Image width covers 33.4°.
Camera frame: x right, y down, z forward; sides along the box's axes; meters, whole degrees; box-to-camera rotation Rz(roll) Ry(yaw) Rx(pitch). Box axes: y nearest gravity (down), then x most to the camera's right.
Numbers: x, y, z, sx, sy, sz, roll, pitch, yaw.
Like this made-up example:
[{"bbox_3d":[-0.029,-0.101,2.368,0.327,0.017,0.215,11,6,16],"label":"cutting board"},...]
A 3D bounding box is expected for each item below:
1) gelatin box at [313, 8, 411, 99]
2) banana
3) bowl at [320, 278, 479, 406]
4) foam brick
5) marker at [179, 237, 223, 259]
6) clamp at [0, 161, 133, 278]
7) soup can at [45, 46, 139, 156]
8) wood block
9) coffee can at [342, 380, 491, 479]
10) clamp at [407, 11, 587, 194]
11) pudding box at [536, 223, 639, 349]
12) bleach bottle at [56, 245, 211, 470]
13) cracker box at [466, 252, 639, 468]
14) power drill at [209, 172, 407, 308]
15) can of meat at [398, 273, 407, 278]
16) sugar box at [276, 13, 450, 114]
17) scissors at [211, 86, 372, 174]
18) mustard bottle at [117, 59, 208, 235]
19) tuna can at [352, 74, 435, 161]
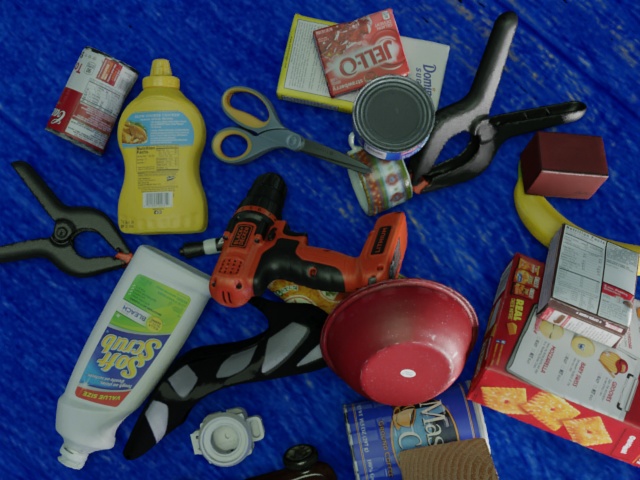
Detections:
[{"bbox_3d":[0.044,-0.198,1.138,0.089,0.030,0.073,-16,89,-1],"label":"gelatin box"},{"bbox_3d":[0.285,-0.009,1.168,0.198,0.037,0.069,35,89,2],"label":"banana"},{"bbox_3d":[0.082,0.114,1.057,0.162,0.055,0.162,-3,130,-3],"label":"bowl"},{"bbox_3d":[0.262,-0.080,1.150,0.078,0.053,0.051,4,62,-12],"label":"foam brick"},{"bbox_3d":[-0.097,0.003,1.185,0.121,0.020,0.020,-10,88,1],"label":"marker"},{"bbox_3d":[-0.293,0.001,1.179,0.171,0.039,0.120,29,89,2],"label":"clamp"},{"bbox_3d":[-0.249,-0.152,1.169,0.068,0.068,0.102,25,88,2],"label":"soup can"},{"bbox_3d":[0.140,0.310,1.082,0.091,0.090,0.206,-10,124,1],"label":"wood block"},{"bbox_3d":[0.102,0.212,1.131,0.140,0.103,0.103,-11,88,1],"label":"coffee can"},{"bbox_3d":[0.170,-0.135,1.147,0.210,0.036,0.164,-36,124,5],"label":"clamp"},{"bbox_3d":[0.278,0.046,1.102,0.090,0.039,0.113,21,48,0],"label":"pudding box"},{"bbox_3d":[-0.209,0.136,1.162,0.102,0.068,0.251,27,91,0],"label":"bleach bottle"},{"bbox_3d":[0.276,0.127,1.111,0.213,0.072,0.164,22,50,2],"label":"cracker box"},{"bbox_3d":[-0.007,0.001,1.111,0.188,0.057,0.184,4,47,15],"label":"power drill"},{"bbox_3d":[0.099,0.078,1.146,0.102,0.084,0.057,30,89,2],"label":"can of meat"},{"bbox_3d":[0.047,-0.185,1.177,0.176,0.048,0.093,13,88,-2],"label":"sugar box"},{"bbox_3d":[-0.043,-0.094,1.156,0.202,0.016,0.096,40,101,24],"label":"scissors"},{"bbox_3d":[-0.173,-0.103,1.171,0.096,0.058,0.191,-2,88,6],"label":"mustard bottle"},{"bbox_3d":[0.076,-0.127,1.113,0.086,0.034,0.086,0,77,-1],"label":"tuna can"}]
